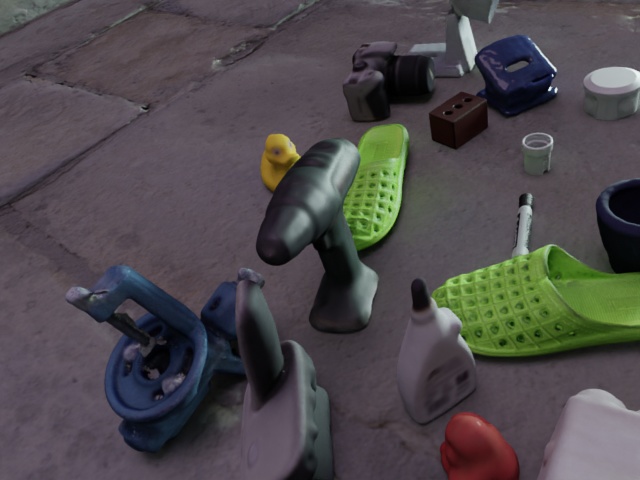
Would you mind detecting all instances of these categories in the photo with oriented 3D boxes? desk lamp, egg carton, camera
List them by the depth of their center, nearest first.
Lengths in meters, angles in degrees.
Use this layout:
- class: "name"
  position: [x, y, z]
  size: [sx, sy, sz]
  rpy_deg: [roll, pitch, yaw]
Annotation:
- class: "egg carton"
  position: [0.230, 0.191, 0.449]
  size: [0.107, 0.069, 0.150]
  rpy_deg: [12, 48, 30]
- class: "camera"
  position: [0.124, -0.288, 1.003]
  size: [0.136, 0.101, 0.143]
  rpy_deg: [5, 45, 25]
- class: "desk lamp"
  position: [0.232, -0.405, 1.010]
  size: [0.202, 0.214, 0.118]
  rpy_deg: [7, 46, 26]

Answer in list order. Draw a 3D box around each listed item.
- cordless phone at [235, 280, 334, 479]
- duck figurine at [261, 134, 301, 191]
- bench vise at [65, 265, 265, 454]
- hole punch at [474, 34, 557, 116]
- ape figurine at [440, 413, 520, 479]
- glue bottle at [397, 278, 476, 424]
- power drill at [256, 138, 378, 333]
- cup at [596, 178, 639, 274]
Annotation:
- class: "cordless phone"
  position: [-0.051, 0.138, 0.517]
  size: [0.094, 0.185, 0.147]
  rpy_deg: [-15, 40, 3]
- class: "duck figurine"
  position: [-0.061, -0.128, 0.898]
  size: [0.078, 0.086, 0.104]
  rpy_deg: [-34, 43, -18]
- class: "bench vise"
  position: [-0.155, 0.084, 0.587]
  size: [0.121, 0.220, 0.208]
  rpy_deg: [7, 46, 26]
- class: "hole punch"
  position: [0.316, -0.268, 0.921]
  size: [0.109, 0.091, 0.100]
  rpy_deg: [-25, 41, -9]
- class: "ape figurine"
  position: [0.127, 0.178, 0.482]
  size: [0.075, 0.092, 0.078]
  rpy_deg: [15, 50, 32]
- class: "glue bottle"
  position: [0.101, 0.096, 0.521]
  size: [0.078, 0.173, 0.037]
  rpy_deg: [-28, 41, -13]
- class: "power drill"
  position: [0.006, 0.002, 0.633]
  size: [0.075, 0.209, 0.230]
  rpy_deg: [-1, 43, 19]
- class: "cup"
  position: [0.353, -0.007, 0.610]
  size: [0.117, 0.095, 0.091]
  rpy_deg: [-12, 40, 6]
